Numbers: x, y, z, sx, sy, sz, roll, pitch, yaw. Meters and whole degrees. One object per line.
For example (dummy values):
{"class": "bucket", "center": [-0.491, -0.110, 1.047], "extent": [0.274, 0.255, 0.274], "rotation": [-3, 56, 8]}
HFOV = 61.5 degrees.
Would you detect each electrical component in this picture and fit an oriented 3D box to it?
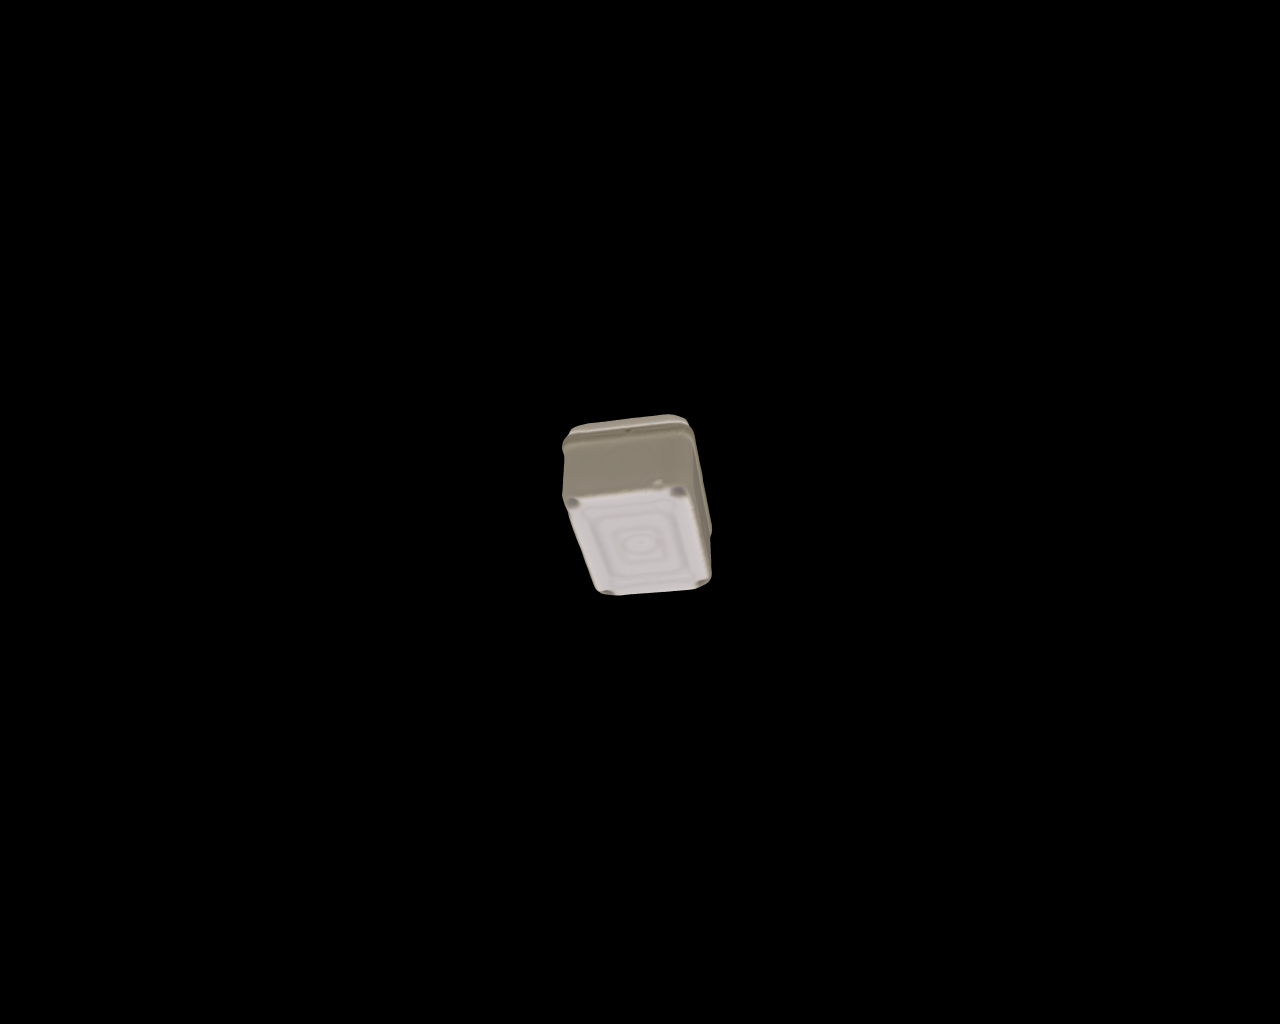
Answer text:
{"class": "electrical component", "center": [0.001, -0.003, 0.650], "extent": [0.078, 0.057, 0.113], "rotation": [-6, -36, 8]}
